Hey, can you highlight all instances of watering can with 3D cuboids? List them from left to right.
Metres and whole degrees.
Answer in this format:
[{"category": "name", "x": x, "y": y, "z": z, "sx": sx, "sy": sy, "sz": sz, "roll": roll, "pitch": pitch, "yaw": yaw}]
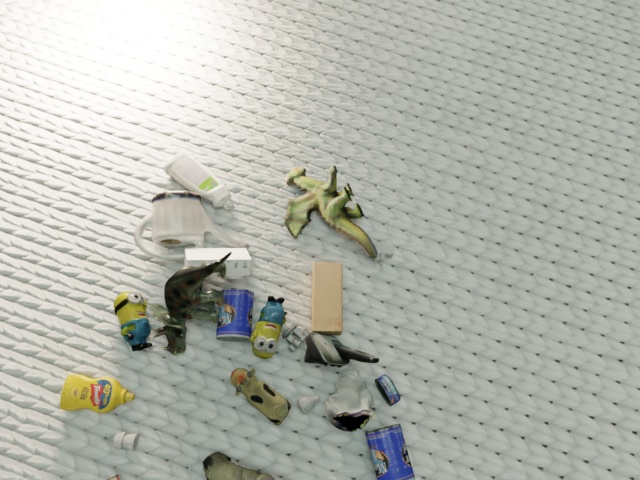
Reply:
[{"category": "watering can", "x": -0.404, "y": -0.048, "z": 1.627, "sx": 0.348, "sy": 0.227, "sz": 0.102, "roll": -3, "pitch": -18, "yaw": -16}]

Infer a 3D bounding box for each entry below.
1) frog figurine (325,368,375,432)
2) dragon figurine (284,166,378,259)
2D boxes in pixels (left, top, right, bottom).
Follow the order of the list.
[{"category": "frog figurine", "x": 0.080, "y": 0.452, "z": 1.463, "sx": 0.137, "sy": 0.120, "sz": 0.163, "roll": -15, "pitch": 35, "yaw": 0}, {"category": "dragon figurine", "x": 0.005, "y": -0.084, "z": 1.667, "sx": 0.242, "sy": 0.417, "sz": 0.121, "roll": -25, "pitch": -22, "yaw": 9}]
